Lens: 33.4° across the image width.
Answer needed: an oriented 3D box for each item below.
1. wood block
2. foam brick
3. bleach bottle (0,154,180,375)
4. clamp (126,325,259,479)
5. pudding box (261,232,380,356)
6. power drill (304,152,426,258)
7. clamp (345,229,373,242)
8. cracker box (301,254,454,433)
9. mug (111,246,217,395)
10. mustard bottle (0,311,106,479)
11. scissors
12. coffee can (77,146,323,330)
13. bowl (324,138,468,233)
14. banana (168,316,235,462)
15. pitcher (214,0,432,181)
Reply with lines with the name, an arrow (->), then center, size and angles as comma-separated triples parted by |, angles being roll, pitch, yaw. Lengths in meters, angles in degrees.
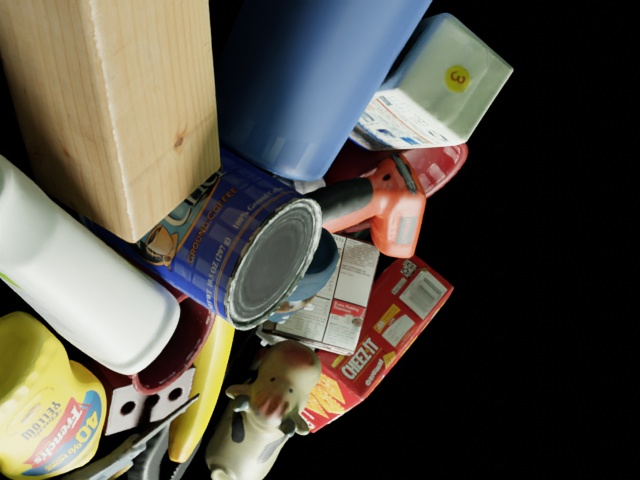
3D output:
wood block -> -0.123, -0.109, 0.618 | 0.090, 0.090, 0.206 | -45, 154, -32
foam brick -> -0.148, 0.115, 0.865 | 0.078, 0.051, 0.053 | -12, 131, -37
bleach bottle -> -0.171, 0.003, 0.638 | 0.068, 0.103, 0.250 | -55, 158, -13
clamp -> -0.128, 0.162, 1.010 | 0.164, 0.036, 0.210 | -19, 131, -57
pudding box -> 0.002, 0.047, 1.032 | 0.039, 0.090, 0.113 | 163, -58, -70
power drill -> -0.006, 0.001, 0.940 | 0.187, 0.057, 0.184 | -16, 147, -16
clamp -> 0.056, -0.031, 1.153 | 0.171, 0.039, 0.120 | -57, 149, -2
cracker box -> 0.041, 0.116, 1.174 | 0.164, 0.072, 0.214 | -48, 179, -23
mug -> -0.130, 0.048, 0.805 | 0.117, 0.082, 0.093 | -49, 156, -25
mustard bottle -> -0.206, 0.127, 0.778 | 0.096, 0.058, 0.191 | -48, 156, -15
scissors -> -0.171, 0.178, 0.868 | 0.096, 0.016, 0.202 | -22, 165, -37
coffee can -> -0.084, -0.016, 0.745 | 0.102, 0.140, 0.103 | -45, 153, -30
bowl -> 0.062, -0.072, 1.044 | 0.162, 0.055, 0.162 | -24, 162, -9
banana -> -0.102, 0.099, 0.912 | 0.069, 0.037, 0.198 | -47, 154, -55
pitcher -> 0.012, -0.170, 0.784 | 0.149, 0.145, 0.243 | 20, 107, -34
